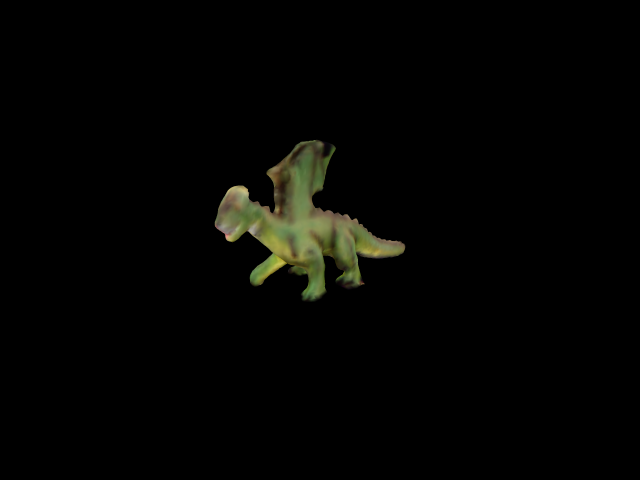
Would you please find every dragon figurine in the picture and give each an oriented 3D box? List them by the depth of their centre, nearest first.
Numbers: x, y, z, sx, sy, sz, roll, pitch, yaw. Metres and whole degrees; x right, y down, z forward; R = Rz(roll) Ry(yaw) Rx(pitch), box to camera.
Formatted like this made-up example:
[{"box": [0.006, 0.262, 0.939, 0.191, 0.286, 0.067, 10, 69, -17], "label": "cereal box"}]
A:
[{"box": [0.003, -0.043, 0.850, 0.413, 0.239, 0.123, -16, 23, -40], "label": "dragon figurine"}]
